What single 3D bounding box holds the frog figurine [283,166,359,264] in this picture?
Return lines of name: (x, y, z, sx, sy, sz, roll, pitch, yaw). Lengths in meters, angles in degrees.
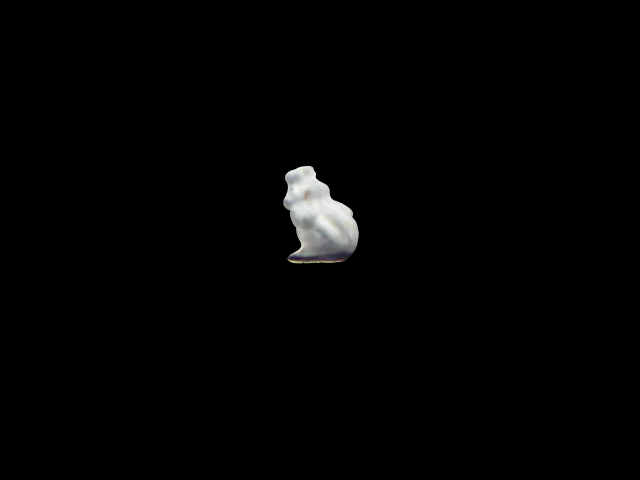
frog figurine: (0.003, -0.043, 0.850, 0.122, 0.159, 0.138, 1, 2, 44)
